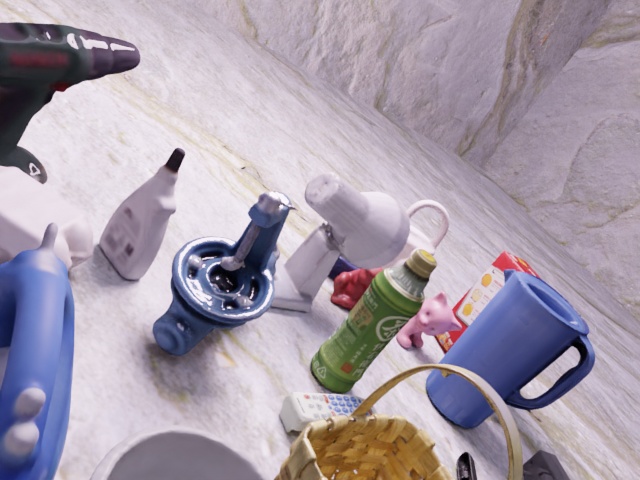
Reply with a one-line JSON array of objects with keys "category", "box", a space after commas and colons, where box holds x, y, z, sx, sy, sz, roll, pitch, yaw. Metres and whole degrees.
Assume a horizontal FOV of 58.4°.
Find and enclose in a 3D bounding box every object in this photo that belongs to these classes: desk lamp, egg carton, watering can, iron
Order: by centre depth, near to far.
[{"category": "iron", "box": [-0.223, 0.106, 0.418, 0.119, 0.141, 0.257, 20, 27, -35]}, {"category": "egg carton", "box": [-0.322, -0.016, 0.611, 0.150, 0.069, 0.107, 34, 22, -5]}, {"category": "desk lamp", "box": [0.008, 0.003, 0.859, 0.204, 0.213, 0.117, 14, 31, -42]}, {"category": "watering can", "box": [0.178, 0.012, 1.114, 0.101, 0.194, 0.172, 21, 26, -31]}]

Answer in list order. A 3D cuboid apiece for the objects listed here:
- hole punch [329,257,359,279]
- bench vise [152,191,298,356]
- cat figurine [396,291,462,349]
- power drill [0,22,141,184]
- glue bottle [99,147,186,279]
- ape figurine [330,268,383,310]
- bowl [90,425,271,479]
[{"category": "hole punch", "box": [0.050, 0.020, 1.049, 0.109, 0.091, 0.101, 30, 23, -15]}, {"category": "bench vise", "box": [-0.096, 0.015, 0.677, 0.122, 0.219, 0.207, 32, 22, -10]}, {"category": "cat figurine", "box": [0.178, 0.125, 0.990, 0.067, 0.117, 0.127, 11, 33, -46]}, {"category": "power drill", "box": [-0.347, -0.170, 0.696, 0.075, 0.208, 0.230, 44, 23, 19]}, {"category": "glue bottle", "box": [-0.204, -0.038, 0.688, 0.078, 0.173, 0.037, 47, 25, 25]}, {"category": "ape figurine", "box": [0.071, 0.075, 0.968, 0.077, 0.092, 0.076, 44, 23, 18]}, {"category": "bowl", "box": [-0.106, 0.229, 0.430, 0.168, 0.074, 0.167, 30, 23, -14]}]
